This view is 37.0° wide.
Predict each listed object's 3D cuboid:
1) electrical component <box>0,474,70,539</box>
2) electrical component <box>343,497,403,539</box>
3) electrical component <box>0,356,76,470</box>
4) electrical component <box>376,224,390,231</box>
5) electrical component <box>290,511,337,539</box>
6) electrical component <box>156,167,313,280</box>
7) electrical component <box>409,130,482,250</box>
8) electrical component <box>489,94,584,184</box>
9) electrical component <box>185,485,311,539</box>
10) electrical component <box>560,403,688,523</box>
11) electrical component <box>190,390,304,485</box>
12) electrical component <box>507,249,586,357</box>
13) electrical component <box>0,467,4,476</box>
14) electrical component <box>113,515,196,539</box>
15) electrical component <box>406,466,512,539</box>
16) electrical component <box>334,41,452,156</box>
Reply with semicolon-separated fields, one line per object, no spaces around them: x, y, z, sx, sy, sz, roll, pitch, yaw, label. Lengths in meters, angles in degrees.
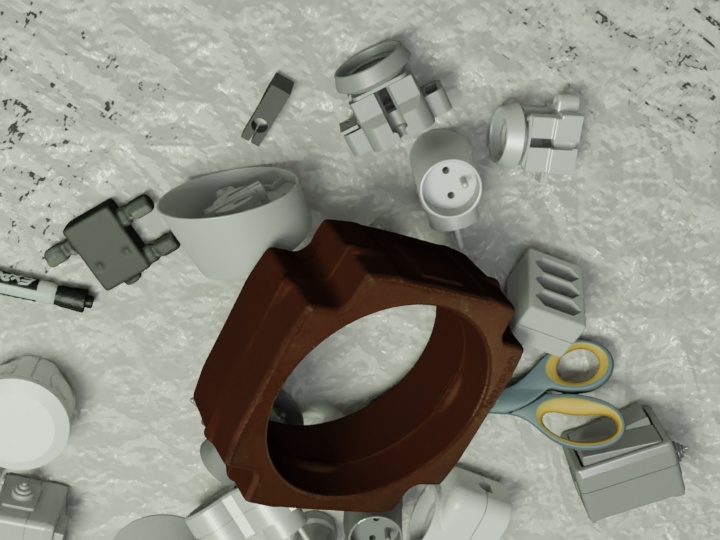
-0.271;0.215;0.878;0.061;0.061;0.096;13;111;-8;electrical component
0.007;0.213;0.885;0.043;0.077;0.079;8;112;-6;electrical component
-0.264;0.111;0.841;0.080;0.051;0.080;-1;112;-3;electrical component
0.000;0.000;0.817;0.065;0.044;0.044;-30;111;14;electrical component
-0.039;0.233;0.907;0.040;0.046;0.040;-1;112;-3;electrical component
-0.086;-0.039;0.765;0.099;0.099;0.064;-22;118;6;electrical component
0.064;-0.054;0.778;0.043;0.077;0.079;-13;113;2;electrical component
0.126;-0.096;0.782;0.055;0.048;0.066;1;113;-12;electrical component
-0.067;0.198;0.876;0.138;0.052;0.073;-32;90;10;electrical component
0.220;0.153;0.881;0.096;0.061;0.061;-19;112;4;electrical component
-0.099;0.121;0.857;0.077;0.044;0.079;-41;108;16;electrical component
0.134;0.037;0.829;0.047;0.065;0.076;20;134;-11;electrical component
-0.315;0.171;0.870;0.040;0.040;0.046;32;101;-15;electrical component
-0.165;0.265;0.917;0.099;0.064;0.099;-6;124;-10;electrical component
0.078;0.217;0.903;0.059;0.053;0.095;22;109;-12;electrical component
0.017;-0.124;0.758;0.078;0.058;0.057;-26;114;8;electrical component
